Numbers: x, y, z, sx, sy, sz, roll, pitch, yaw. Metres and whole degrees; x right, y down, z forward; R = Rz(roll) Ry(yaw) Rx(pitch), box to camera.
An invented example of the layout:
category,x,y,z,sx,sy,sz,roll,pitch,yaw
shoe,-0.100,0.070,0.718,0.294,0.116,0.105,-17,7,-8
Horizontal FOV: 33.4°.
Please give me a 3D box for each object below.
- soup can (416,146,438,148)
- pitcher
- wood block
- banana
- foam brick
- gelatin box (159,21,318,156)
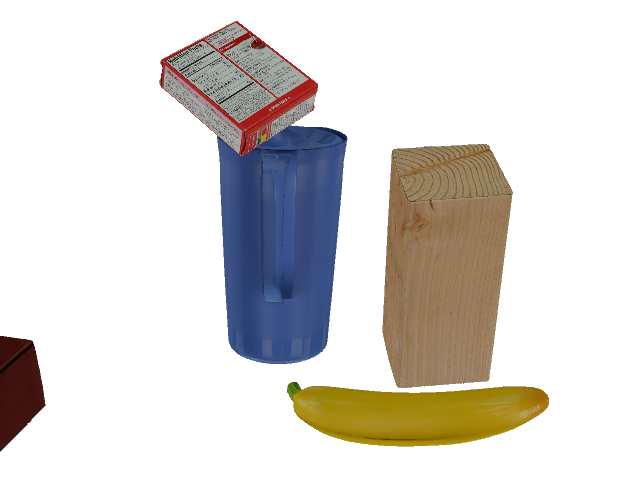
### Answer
category,x,y,z,sx,sy,sz,roll,pitch,yaw
soup can,0.132,-0.053,1.276,0.068,0.102,0.068,0,26,0
pitcher,-0.043,0.005,1.114,0.148,0.243,0.145,-14,23,-42
wood block,0.110,0.025,0.969,0.090,0.206,0.090,-4,34,-5
banana,0.062,0.120,0.767,0.198,0.037,0.069,2,27,15
foam brick,-0.223,0.102,0.686,0.053,0.051,0.078,6,29,22
gelatin box,-0.058,-0.109,0.757,0.089,0.030,0.073,40,56,21
